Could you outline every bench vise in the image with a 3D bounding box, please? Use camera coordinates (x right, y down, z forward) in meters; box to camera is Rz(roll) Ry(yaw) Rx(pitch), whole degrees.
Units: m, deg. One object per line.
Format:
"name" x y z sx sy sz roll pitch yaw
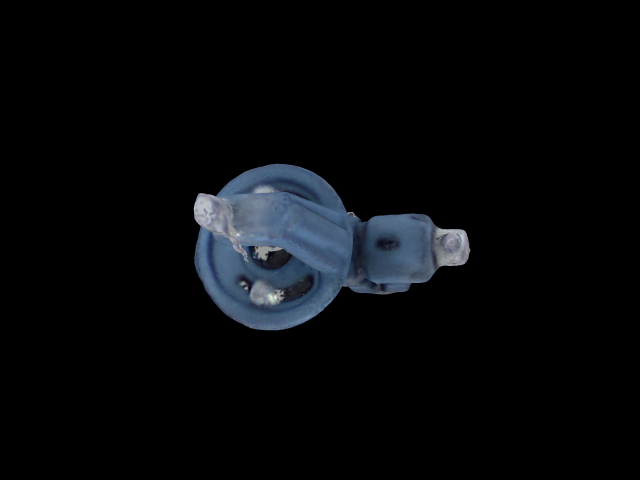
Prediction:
"bench vise" 0.000 -0.010 0.402 0.207 0.220 0.121 -18 81 -2
